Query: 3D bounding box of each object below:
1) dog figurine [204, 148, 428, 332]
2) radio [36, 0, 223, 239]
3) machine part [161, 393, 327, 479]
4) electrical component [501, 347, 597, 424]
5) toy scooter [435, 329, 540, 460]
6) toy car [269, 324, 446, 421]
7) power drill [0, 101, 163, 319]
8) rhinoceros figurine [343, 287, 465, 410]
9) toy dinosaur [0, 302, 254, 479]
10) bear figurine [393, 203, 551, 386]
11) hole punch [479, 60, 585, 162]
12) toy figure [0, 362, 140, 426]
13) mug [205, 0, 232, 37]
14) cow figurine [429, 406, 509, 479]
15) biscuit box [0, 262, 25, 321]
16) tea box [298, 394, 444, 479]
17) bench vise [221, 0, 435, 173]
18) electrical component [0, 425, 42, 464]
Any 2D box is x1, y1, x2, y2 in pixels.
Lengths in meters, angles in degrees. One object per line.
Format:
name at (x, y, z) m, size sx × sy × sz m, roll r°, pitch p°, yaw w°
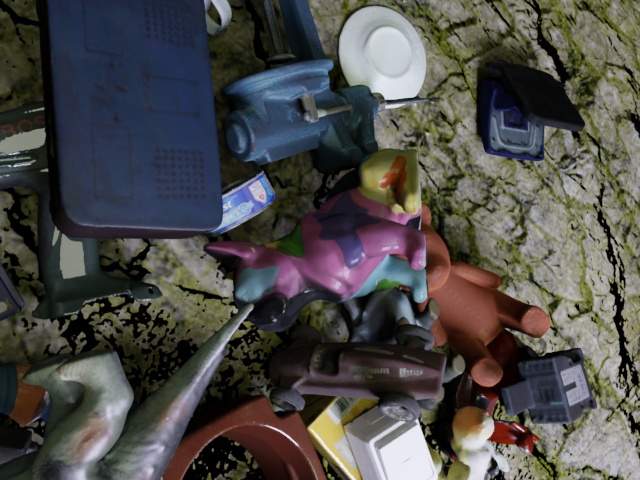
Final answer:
dog figurine at (-0.001, -0.002, 0.553) m, size 0.219 × 0.108 × 0.191 m, roll -3°, pitch 63°, yaw 6°
radio at (-0.162, -0.114, 0.457) m, size 0.131 × 0.073 × 0.229 m, roll -4°, pitch 84°, yaw -33°
machine part at (-0.085, 0.265, 0.501) m, size 0.201 × 0.087 × 0.201 m, roll -18°, pitch 84°, yaw -50°
electrical component at (0.255, 0.165, 0.600) m, size 0.119 × 0.048 × 0.075 m, roll 4°, pitch 71°, yaw -41°
toy scooter at (0.223, 0.196, 0.663) m, size 0.075 × 0.135 × 0.184 m, roll 33°, pitch 74°, yaw -19°
toy car at (0.028, 0.129, 0.543) m, size 0.053 × 0.202 × 0.089 m, roll 50°, pitch 48°, yaw -33°
power drill at (-0.205, -0.038, 0.503) m, size 0.232 × 0.086 × 0.207 m, roll -13°, pitch 98°, yaw -25°
rhinoceros figurine at (0.081, 0.105, 0.616) m, size 0.073 × 0.112 × 0.190 m, roll -35°, pitch 94°, yaw -39°
toy dinosaur at (-0.217, 0.194, 0.385) m, size 0.405 × 0.131 × 0.192 m, roll -18°, pitch 95°, yaw -3°
bear figurine at (0.156, 0.058, 0.642) m, size 0.120 × 0.132 × 0.195 m, roll -44°, pitch 113°, yaw -1°
hole punch at (0.278, -0.174, 0.738) m, size 0.142 × 0.092 × 0.116 m, roll 2°, pitch 58°, yaw -22°
toy figure at (-0.244, 0.148, 0.489) m, size 0.154 × 0.058 × 0.064 m, roll 28°, pitch 98°, yaw -24°
mug at (-0.131, -0.256, 0.528) m, size 0.081 × 0.107 × 0.109 m, roll -43°, pitch 103°, yaw -18°
cow figurine at (0.156, 0.273, 0.593) m, size 0.098 × 0.068 × 0.167 m, roll 41°, pitch 77°, yaw -28°
biscuit box at (-0.333, -0.013, 0.452) m, size 0.063 × 0.059 × 0.202 m, roll -31°, pitch 101°, yaw -22°
tea box at (0.053, 0.229, 0.620) m, size 0.098 × 0.068 × 0.169 m, roll -41°, pitch 106°, yaw -20°
bench vise at (-0.017, -0.185, 0.575) m, size 0.224 × 0.129 × 0.240 m, roll -21°, pitch 101°, yaw -27°
electrical component at (-0.281, 0.191, 0.474) m, size 0.094 × 0.021 × 0.063 m, roll 14°, pitch 124°, yaw -16°
